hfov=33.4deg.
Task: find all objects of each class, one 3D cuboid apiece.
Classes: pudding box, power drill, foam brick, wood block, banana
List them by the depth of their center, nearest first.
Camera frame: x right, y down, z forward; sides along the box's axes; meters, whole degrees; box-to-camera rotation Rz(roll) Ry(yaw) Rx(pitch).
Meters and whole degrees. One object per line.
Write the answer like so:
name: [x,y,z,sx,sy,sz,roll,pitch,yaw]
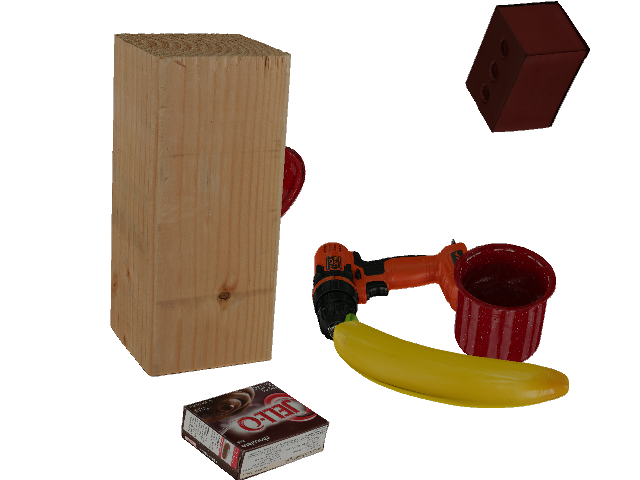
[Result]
wood block: [-0.083,-0.027,0.702,0.090,0.206,0.090,-5,21,-27]
foam brick: [0.144,-0.122,0.751,0.051,0.053,0.078,-9,-35,-19]
banana: [0.079,0.088,0.780,0.198,0.037,0.069,16,37,36]
pudding box: [-0.062,0.180,1.017,0.113,0.039,0.090,-13,29,-43]
power drill: [0.083,0.055,1.228,0.187,0.057,0.184,-1,28,-1]

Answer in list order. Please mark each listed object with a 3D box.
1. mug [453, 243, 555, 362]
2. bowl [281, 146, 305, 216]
mug: [0.165,0.055,1.004,0.093,0.081,0.117,-11,41,-11]
bowl: [-0.097,-0.053,0.940,0.162,0.055,0.162,-19,35,14]
